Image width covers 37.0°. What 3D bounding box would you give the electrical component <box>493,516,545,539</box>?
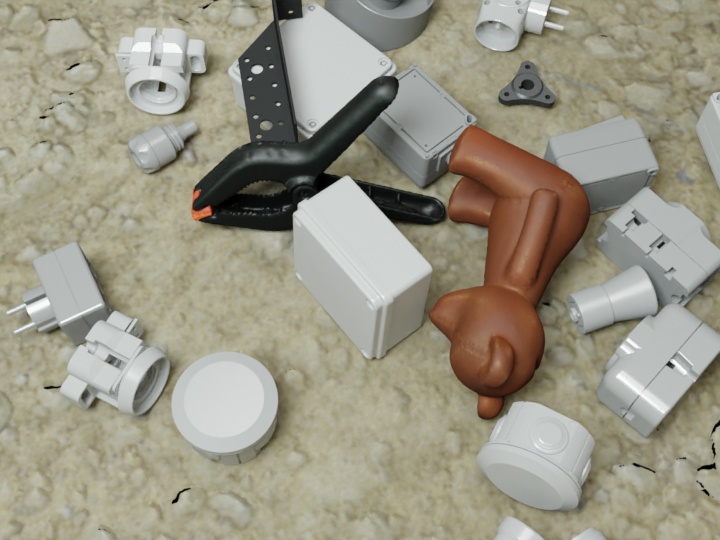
[{"bbox_3d":[0.111,0.210,0.787,0.040,0.040,0.046,35,75,16],"label":"electrical component"}]

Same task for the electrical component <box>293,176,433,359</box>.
[{"bbox_3d":[0.000,0.000,0.852,0.056,0.108,0.108,-34,69,-19],"label":"electrical component"}]

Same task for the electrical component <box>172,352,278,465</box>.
[{"bbox_3d":[-0.102,0.108,0.829,0.080,0.051,0.080,0,64,0],"label":"electrical component"}]

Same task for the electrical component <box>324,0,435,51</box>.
[{"bbox_3d":[0.021,-0.258,1.017,0.099,0.064,0.099,6,63,-12],"label":"electrical component"}]

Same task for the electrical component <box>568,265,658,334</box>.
[{"bbox_3d":[0.203,0.027,0.877,0.065,0.044,0.044,-19,65,-4],"label":"electrical component"}]

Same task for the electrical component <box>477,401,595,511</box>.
[{"bbox_3d":[0.132,0.140,0.799,0.080,0.080,0.051,25,61,12],"label":"electrical component"}]

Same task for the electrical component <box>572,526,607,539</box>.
[{"bbox_3d":[0.170,0.220,0.778,0.045,0.045,0.055,-30,67,-14],"label":"electrical component"}]

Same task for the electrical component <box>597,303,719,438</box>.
[{"bbox_3d":[0.233,0.075,0.845,0.059,0.053,0.095,40,70,18],"label":"electrical component"}]

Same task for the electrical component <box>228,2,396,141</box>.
[{"bbox_3d":[-0.042,-0.167,0.963,0.109,0.056,0.109,40,70,18],"label":"electrical component"}]

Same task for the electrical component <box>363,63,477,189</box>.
[{"bbox_3d":[0.055,-0.118,0.936,0.062,0.061,0.096,-38,71,-19],"label":"electrical component"}]

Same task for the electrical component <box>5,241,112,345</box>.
[{"bbox_3d":[-0.248,0.027,0.871,0.077,0.047,0.065,-25,67,-10],"label":"electrical component"}]

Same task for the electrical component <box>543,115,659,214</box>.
[{"bbox_3d":[0.196,-0.086,0.920,0.096,0.061,0.061,-13,64,-7],"label":"electrical component"}]

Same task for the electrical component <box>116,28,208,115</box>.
[{"bbox_3d":[-0.180,-0.178,0.967,0.078,0.058,0.057,2,61,1],"label":"electrical component"}]

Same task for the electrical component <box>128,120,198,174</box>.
[{"bbox_3d":[-0.171,-0.113,0.948,0.061,0.035,0.035,-33,68,-18],"label":"electrical component"}]

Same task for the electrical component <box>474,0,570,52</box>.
[{"bbox_3d":[0.156,-0.243,1.007,0.079,0.044,0.077,18,65,9],"label":"electrical component"}]

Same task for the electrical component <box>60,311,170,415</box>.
[{"bbox_3d":[-0.186,0.078,0.841,0.057,0.058,0.078,24,66,15],"label":"electrical component"}]

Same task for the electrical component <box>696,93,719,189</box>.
[{"bbox_3d":[0.336,-0.114,0.935,0.062,0.061,0.096,-10,64,-5],"label":"electrical component"}]

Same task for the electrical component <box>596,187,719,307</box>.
[{"bbox_3d":[0.252,-0.018,0.893,0.056,0.050,0.089,-39,70,-17],"label":"electrical component"}]
